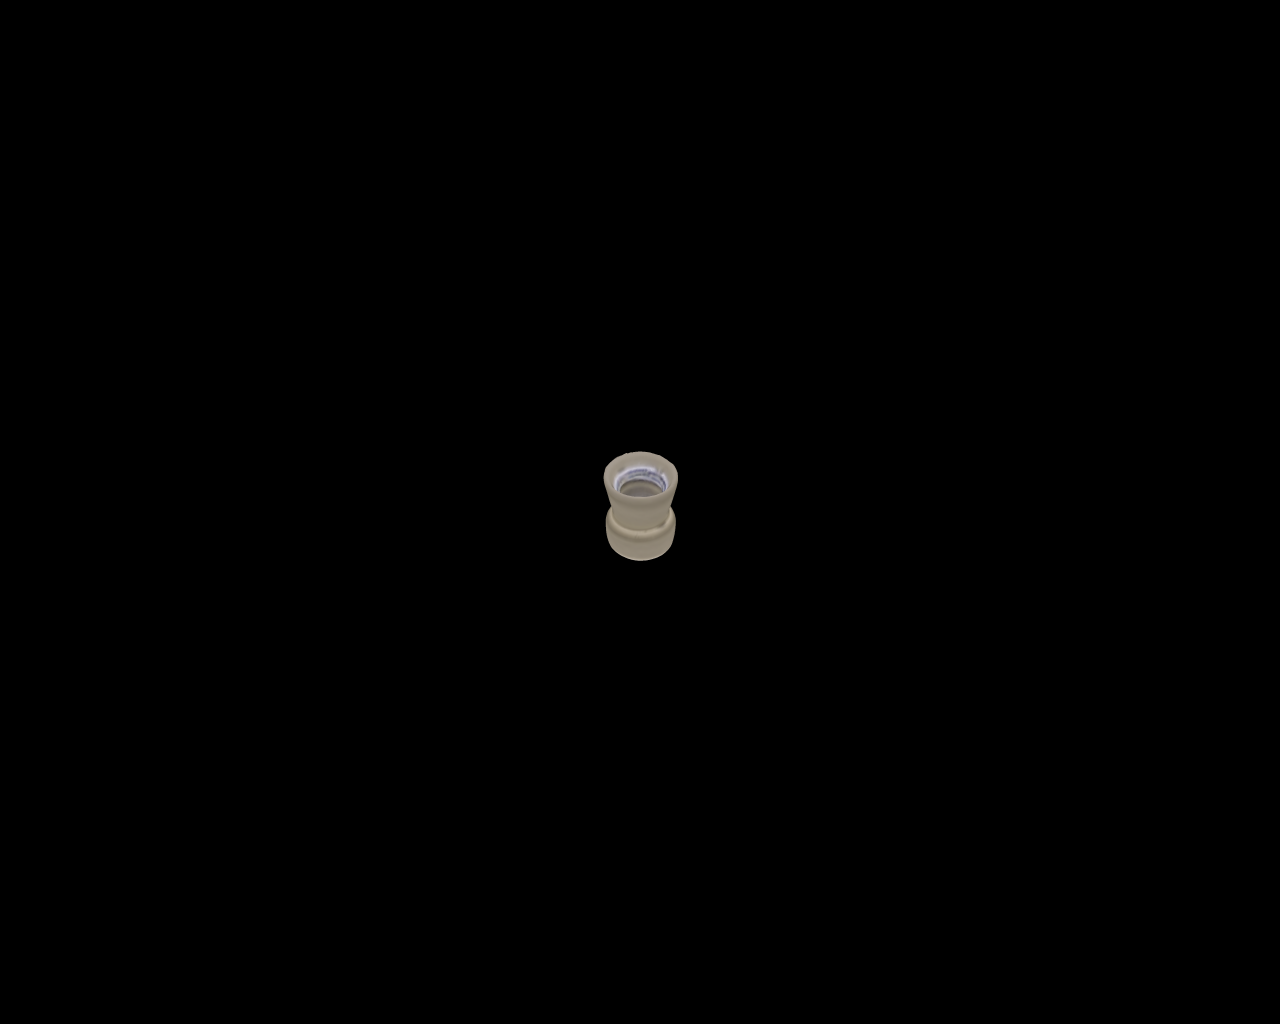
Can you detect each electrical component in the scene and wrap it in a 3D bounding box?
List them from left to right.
[{"bbox_3d":[0.001,-0.003,0.650,0.045,0.055,0.045,0,43,0],"label":"electrical component"}]
